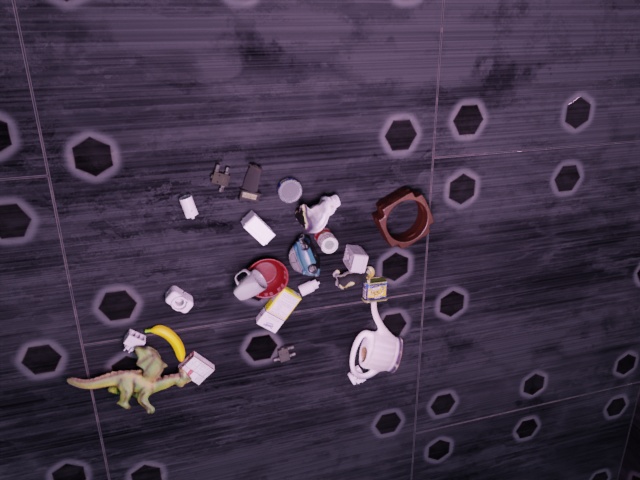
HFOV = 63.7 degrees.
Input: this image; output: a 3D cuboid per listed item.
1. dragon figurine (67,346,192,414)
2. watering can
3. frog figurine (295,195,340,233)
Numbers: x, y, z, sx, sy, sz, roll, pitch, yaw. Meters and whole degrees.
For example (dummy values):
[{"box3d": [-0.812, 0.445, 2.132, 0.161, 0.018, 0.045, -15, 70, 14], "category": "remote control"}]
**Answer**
[{"box3d": [-0.668, 0.481, 1.862, 0.408, 0.124, 0.241, 24, 99, -23], "category": "dragon figurine"}, {"box3d": [0.248, 0.419, 2.132, 0.223, 0.105, 0.346, 16, 95, -22], "category": "watering can"}, {"box3d": [0.006, -0.094, 1.858, 0.160, 0.125, 0.134, -14, 148, -21], "category": "frog figurine"}]
